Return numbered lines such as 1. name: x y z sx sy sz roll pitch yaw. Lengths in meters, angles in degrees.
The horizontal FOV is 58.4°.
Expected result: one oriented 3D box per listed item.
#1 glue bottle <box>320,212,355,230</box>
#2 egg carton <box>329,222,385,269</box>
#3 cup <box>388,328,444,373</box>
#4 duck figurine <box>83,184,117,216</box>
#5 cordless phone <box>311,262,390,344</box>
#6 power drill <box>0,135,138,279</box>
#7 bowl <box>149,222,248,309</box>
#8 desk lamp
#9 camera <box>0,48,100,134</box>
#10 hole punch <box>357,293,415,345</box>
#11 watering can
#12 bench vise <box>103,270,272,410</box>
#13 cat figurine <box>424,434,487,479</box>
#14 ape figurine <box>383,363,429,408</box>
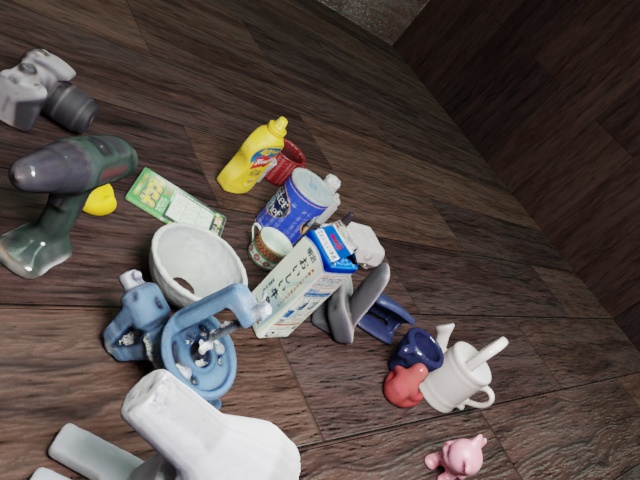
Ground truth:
1. glue bottle: 0.010 0.004 1.135 0.037 0.173 0.078 0 50 -52
2. egg carton: 0.080 0.013 1.322 0.151 0.069 0.107 12 41 -44
3. cup: 0.172 0.233 1.116 0.118 0.094 0.091 8 44 -47
4. duck figurine: -0.351 -0.098 0.900 0.104 0.086 0.078 49 29 11
5. cordless phone: 0.074 0.093 1.084 0.094 0.184 0.147 32 30 -20
6. power drill: -0.332 -0.050 0.730 0.076 0.208 0.230 41 28 -4
7. bowl: -0.201 0.056 0.897 0.168 0.074 0.167 32 30 -21
8. desk lamp: -0.155 0.229 0.575 0.204 0.213 0.118 35 29 -15
9. camera: -0.446 -0.240 0.956 0.137 0.100 0.143 34 29 -16
10. hole punch: 0.133 0.142 1.191 0.109 0.091 0.101 33 30 -19
11. watering can: 0.288 0.247 1.140 0.173 0.193 0.101 43 28 0
12. bench vise: -0.169 0.110 0.711 0.208 0.219 0.121 38 28 -9
13. cat figurine: 0.251 0.376 0.998 0.128 0.117 0.067 0 50 -52
14. ape figurine: 0.167 0.265 1.069 0.076 0.092 0.077 10 43 -46
